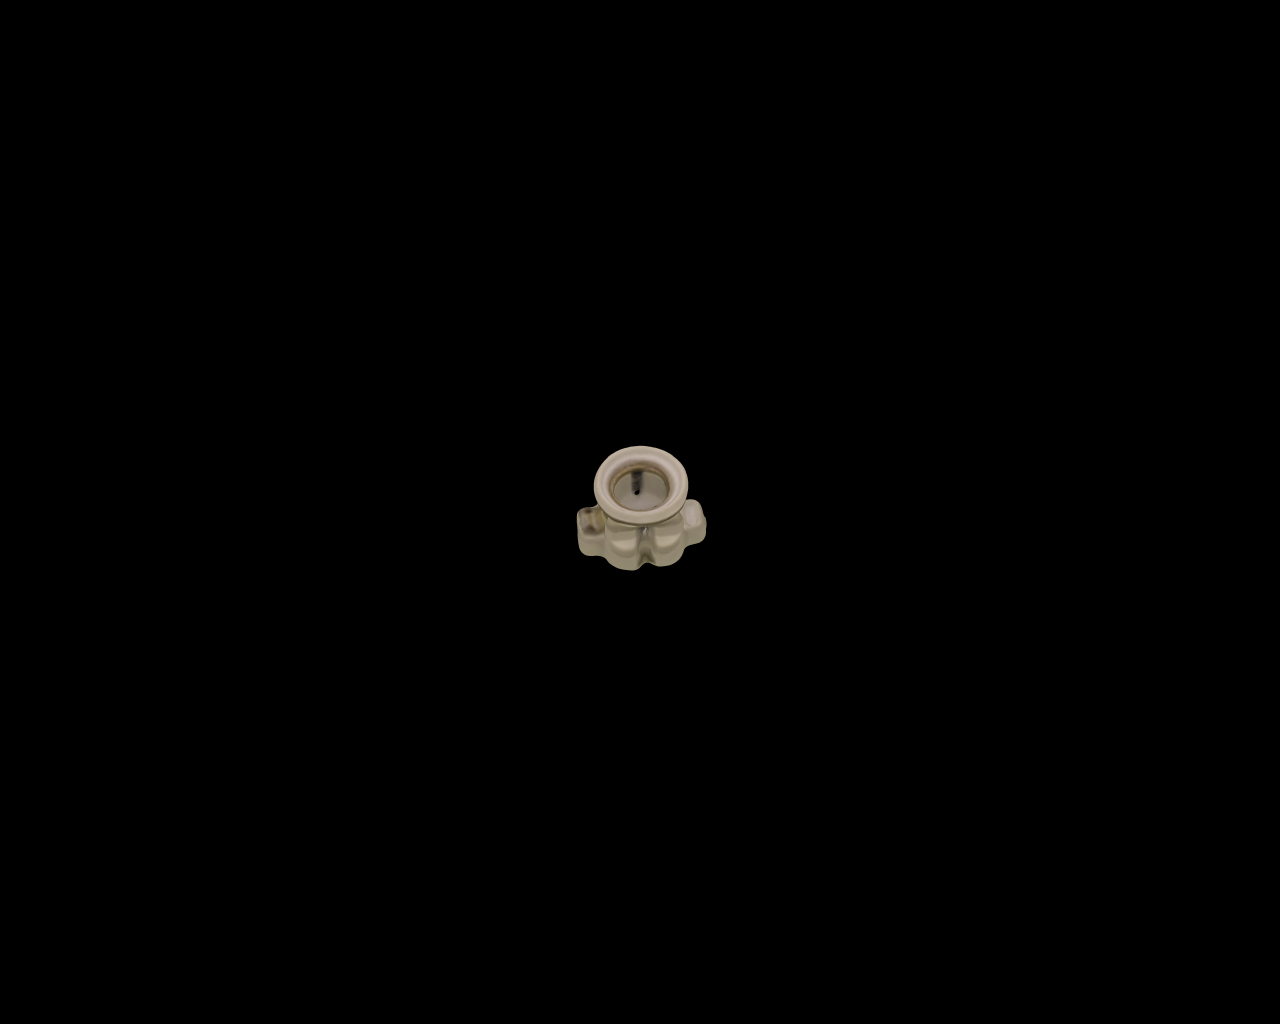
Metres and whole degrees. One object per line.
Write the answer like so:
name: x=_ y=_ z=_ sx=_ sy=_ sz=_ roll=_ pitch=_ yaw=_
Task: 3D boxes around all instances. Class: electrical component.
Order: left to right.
electrical component: x=0.001 y=-0.003 z=0.650 sx=0.078 sy=0.058 sz=0.056 roll=-5 pitch=-37 yaw=-4
